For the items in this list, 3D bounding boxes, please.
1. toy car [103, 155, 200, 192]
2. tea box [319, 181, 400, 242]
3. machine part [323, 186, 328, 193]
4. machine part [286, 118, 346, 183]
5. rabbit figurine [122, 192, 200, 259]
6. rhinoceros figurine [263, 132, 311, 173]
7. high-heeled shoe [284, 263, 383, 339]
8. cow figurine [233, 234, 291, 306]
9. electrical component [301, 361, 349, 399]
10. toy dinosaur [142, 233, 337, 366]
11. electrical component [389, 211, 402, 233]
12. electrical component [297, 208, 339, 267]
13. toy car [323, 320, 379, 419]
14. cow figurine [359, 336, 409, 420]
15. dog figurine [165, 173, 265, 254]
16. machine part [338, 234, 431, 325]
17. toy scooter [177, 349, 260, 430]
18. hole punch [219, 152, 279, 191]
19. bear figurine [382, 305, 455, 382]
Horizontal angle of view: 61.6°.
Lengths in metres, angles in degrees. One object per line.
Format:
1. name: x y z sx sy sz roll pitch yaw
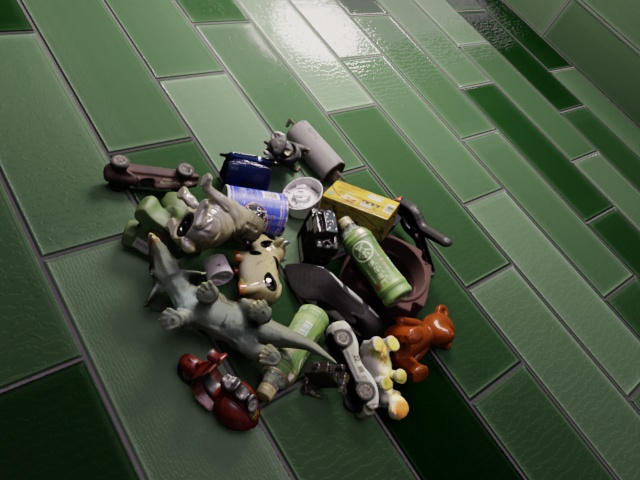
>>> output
1. toy car: -0.370 -0.134 1.184 0.202 0.089 0.053 6 51 -23
2. tea box: 0.093 -0.071 1.286 0.170 0.068 0.098 22 35 17
3. machine part: 0.040 -0.080 1.374 0.139 0.039 0.084 46 44 15
4. machine part: -0.012 -0.239 1.445 0.079 0.079 0.243 -26 69 -38
5. rabbit figurine: -0.306 -0.044 1.129 0.159 0.121 0.170 26 33 -9
6. rhinoceros figurine: -0.086 -0.223 1.338 0.112 0.073 0.190 31 4 -2
7. high-heeled shoe: 0.034 0.133 1.197 0.249 0.145 0.086 36 87 34
8. cow figurine: -0.122 0.058 1.147 0.127 0.085 0.195 2 40 -14
9. electrical component: 0.010 0.272 1.041 0.102 0.078 0.045 -6 47 23
10. toy dinosaur: -0.173 0.145 1.009 0.405 0.192 0.131 31 84 -12
11. electrical component: 0.163 -0.058 1.361 0.075 0.119 0.048 35 47 6
12. electrical component: -0.003 -0.004 1.228 0.058 0.134 0.115 6 54 -22
13. toy car: 0.063 0.262 1.090 0.056 0.073 0.202 -7 58 -30
14. cow figurine: 0.124 0.284 1.103 0.068 0.098 0.167 -2 74 -34
15. dog figurine: -0.191 -0.016 1.065 0.190 0.121 0.172 37 56 -38
16. machine part: 0.155 0.084 1.269 0.201 0.087 0.201 26 46 -5
17. toy scooter: -0.171 0.253 0.943 0.184 0.135 0.075 40 47 6
18. hole punch: -0.177 -0.142 1.270 0.142 0.115 0.092 10 59 -19
19. bear figurine: 0.239 0.219 1.180 0.196 0.132 0.120 -9 97 -26
